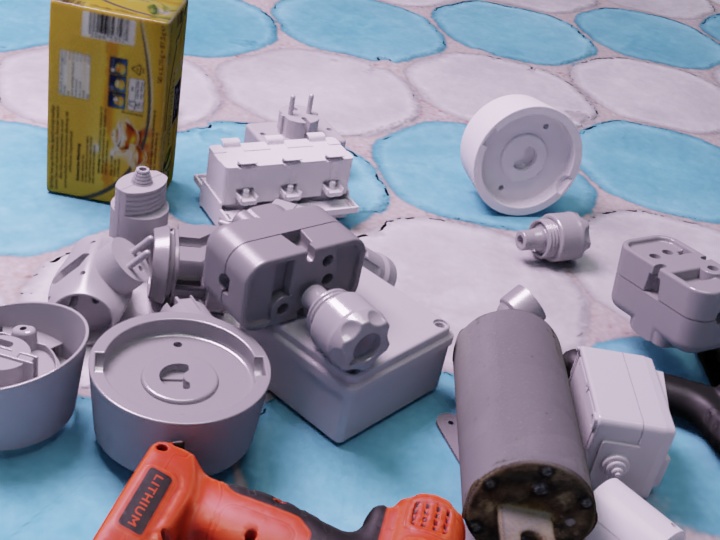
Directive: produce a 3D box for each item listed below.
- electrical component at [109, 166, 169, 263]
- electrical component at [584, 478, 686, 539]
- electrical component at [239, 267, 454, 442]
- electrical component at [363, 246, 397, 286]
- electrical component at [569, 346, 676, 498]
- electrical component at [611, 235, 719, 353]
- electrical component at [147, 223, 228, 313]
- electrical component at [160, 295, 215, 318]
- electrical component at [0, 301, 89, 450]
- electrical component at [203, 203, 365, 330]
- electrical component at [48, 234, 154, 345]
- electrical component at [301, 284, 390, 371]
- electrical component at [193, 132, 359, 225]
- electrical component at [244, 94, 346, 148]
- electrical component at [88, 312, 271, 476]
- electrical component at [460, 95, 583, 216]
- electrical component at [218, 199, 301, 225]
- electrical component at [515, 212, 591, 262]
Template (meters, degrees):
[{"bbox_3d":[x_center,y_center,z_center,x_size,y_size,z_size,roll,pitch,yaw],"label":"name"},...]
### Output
[{"bbox_3d":[-0.167,-0.041,0.812,0.043,0.081,0.043,8,32,-5],"label":"electrical component"},{"bbox_3d":[0.170,0.165,0.634,0.043,0.043,0.081,-17,42,-38],"label":"electrical component"},{"bbox_3d":[-0.012,0.052,0.741,0.109,0.056,0.109,33,38,31],"label":"electrical component"},{"bbox_3d":[0.000,0.000,0.825,0.046,0.040,0.040,33,9,-48],"label":"electrical component"},{"bbox_3d":[0.172,0.105,0.712,0.061,0.061,0.096,9,32,-4],"label":"electrical component"},{"bbox_3d":[0.240,0.020,0.817,0.054,0.059,0.095,-9,30,-27],"label":"electrical component"},{"bbox_3d":[-0.125,-0.003,0.789,0.057,0.058,0.078,5,36,-15],"label":"electrical component"},{"bbox_3d":[-0.115,0.043,0.738,0.040,0.040,0.046,-6,30,-27],"label":"electrical component"},{"bbox_3d":[-0.217,0.060,0.652,0.099,0.064,0.099,8,32,-5],"label":"electrical component"},{"bbox_3d":[-0.053,-0.006,0.710,0.095,0.053,0.059,-15,41,-36],"label":"electrical component"},{"bbox_3d":[-0.174,0.003,0.750,0.043,0.079,0.077,47,20,-27],"label":"electrical component"},{"bbox_3d":[-0.013,0.032,0.674,0.043,0.043,0.062,-13,39,-35],"label":"electrical component"},{"bbox_3d":[-0.070,-0.077,0.918,0.121,0.063,0.078,-8,37,-28],"label":"electrical component"},{"bbox_3d":[-0.058,-0.127,0.990,0.083,0.075,0.047,-8,37,-29],"label":"electrical component"},{"bbox_3d":[-0.112,0.081,0.657,0.108,0.060,0.108,8,32,-5],"label":"electrical component"},{"bbox_3d":[0.146,-0.112,1.009,0.108,0.108,0.060,0,27,-18],"label":"electrical component"},{"bbox_3d":[-0.080,-0.024,0.847,0.077,0.047,0.065,17,31,10],"label":"electrical component"},{"bbox_3d":[0.166,-0.028,0.938,0.062,0.043,0.043,-6,36,-23],"label":"electrical component"}]
